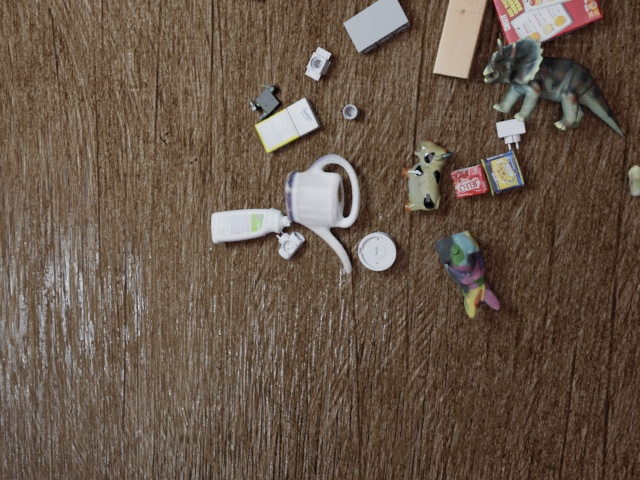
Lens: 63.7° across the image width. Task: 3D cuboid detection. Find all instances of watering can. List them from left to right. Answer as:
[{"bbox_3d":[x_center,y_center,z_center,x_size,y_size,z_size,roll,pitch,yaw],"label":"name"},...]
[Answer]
[{"bbox_3d":[0.005,-0.075,1.491,0.224,0.105,0.344,5,103,17],"label":"watering can"}]

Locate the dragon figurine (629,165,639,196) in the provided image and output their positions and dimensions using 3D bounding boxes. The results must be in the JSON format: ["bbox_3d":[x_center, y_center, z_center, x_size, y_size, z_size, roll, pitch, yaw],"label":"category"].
[{"bbox_3d":[0.901,-0.238,1.200,0.245,0.122,0.408,44,100,14],"label":"dragon figurine"}]
